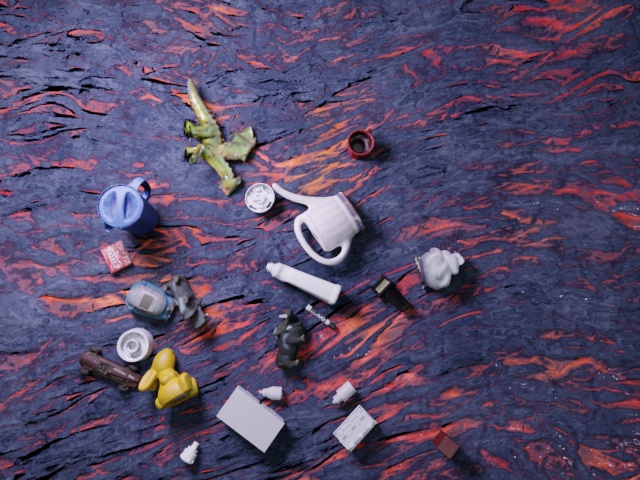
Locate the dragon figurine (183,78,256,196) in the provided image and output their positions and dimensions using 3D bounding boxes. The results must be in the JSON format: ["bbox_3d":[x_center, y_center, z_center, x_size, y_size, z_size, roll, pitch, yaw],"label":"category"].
[{"bbox_3d":[-0.343,-0.356,1.781,0.243,0.121,0.413,2,82,-21],"label":"dragon figurine"}]

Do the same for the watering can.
[{"bbox_3d":[0.005,-0.087,1.734,0.225,0.103,0.349,-31,85,-9],"label":"watering can"}]

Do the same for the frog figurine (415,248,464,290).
[{"bbox_3d":[0.408,0.092,1.724,0.159,0.120,0.140,-13,63,6],"label":"frog figurine"}]
